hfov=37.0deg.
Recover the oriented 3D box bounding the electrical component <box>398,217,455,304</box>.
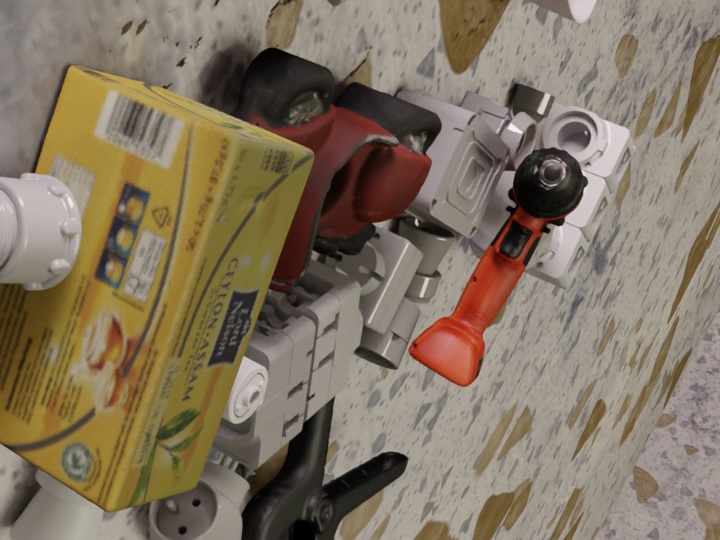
[{"bbox_3d":[0.044,-0.008,0.826,0.045,0.045,0.055,-12,124,-62],"label":"electrical component"}]

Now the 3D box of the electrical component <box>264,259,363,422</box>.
[{"bbox_3d":[-0.035,0.043,0.703,0.056,0.050,0.089,-36,144,-47],"label":"electrical component"}]

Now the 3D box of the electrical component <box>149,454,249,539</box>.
[{"bbox_3d":[-0.096,0.148,0.686,0.077,0.043,0.079,82,29,-59],"label":"electrical component"}]

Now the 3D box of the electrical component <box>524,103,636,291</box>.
[{"bbox_3d":[0.179,-0.070,0.992,0.150,0.089,0.062,-64,157,-3],"label":"electrical component"}]

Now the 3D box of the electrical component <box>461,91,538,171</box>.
[{"bbox_3d":[0.106,-0.107,0.847,0.048,0.055,0.066,-61,156,-10],"label":"electrical component"}]

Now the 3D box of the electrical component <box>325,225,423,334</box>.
[{"bbox_3d":[0.000,0.000,0.739,0.065,0.047,0.077,-63,157,-4],"label":"electrical component"}]

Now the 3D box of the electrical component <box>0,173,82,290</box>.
[{"bbox_3d":[-0.146,-0.016,0.425,0.062,0.048,0.048,1,112,-58],"label":"electrical component"}]

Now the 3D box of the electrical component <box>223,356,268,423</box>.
[{"bbox_3d":[-0.084,0.057,0.594,0.044,0.065,0.044,-46,150,-37],"label":"electrical component"}]

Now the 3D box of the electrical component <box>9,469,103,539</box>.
[{"bbox_3d":[-0.147,0.117,0.548,0.055,0.045,0.045,-66,157,1],"label":"electrical component"}]

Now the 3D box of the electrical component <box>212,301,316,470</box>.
[{"bbox_3d":[-0.067,0.070,0.661,0.056,0.050,0.089,-35,142,-49],"label":"electrical component"}]

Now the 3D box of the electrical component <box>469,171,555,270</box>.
[{"bbox_3d":[0.129,-0.041,0.931,0.080,0.080,0.051,-58,161,-16],"label":"electrical component"}]

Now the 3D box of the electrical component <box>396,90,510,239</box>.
[{"bbox_3d":[0.056,-0.075,0.770,0.078,0.057,0.113,-66,157,1],"label":"electrical component"}]

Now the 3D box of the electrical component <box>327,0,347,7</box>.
[{"bbox_3d":[0.003,-0.181,0.573,0.055,0.048,0.066,-39,146,-32],"label":"electrical component"}]

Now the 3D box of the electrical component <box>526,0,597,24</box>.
[{"bbox_3d":[0.151,-0.241,0.801,0.099,0.064,0.099,-46,150,-37],"label":"electrical component"}]

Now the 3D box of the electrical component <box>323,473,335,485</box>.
[{"bbox_3d":[-0.042,0.174,0.830,0.040,0.040,0.046,-64,151,-3],"label":"electrical component"}]

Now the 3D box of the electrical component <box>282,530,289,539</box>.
[{"bbox_3d":[-0.053,0.217,0.827,0.045,0.055,0.045,-46,150,-37],"label":"electrical component"}]

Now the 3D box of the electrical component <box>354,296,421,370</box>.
[{"bbox_3d":[0.013,0.041,0.799,0.047,0.055,0.055,-64,157,-13],"label":"electrical component"}]
